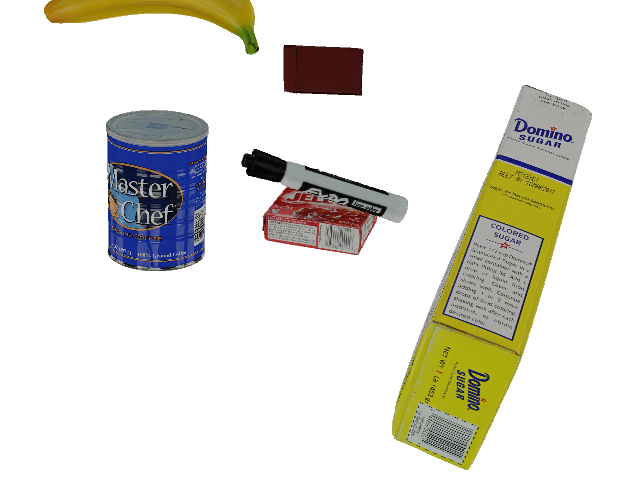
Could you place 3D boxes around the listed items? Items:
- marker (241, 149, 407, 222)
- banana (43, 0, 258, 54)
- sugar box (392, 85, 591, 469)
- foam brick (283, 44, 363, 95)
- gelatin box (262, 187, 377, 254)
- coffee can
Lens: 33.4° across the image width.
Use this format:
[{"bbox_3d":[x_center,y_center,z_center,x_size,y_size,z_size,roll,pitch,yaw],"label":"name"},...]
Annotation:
[{"bbox_3d":[0.003,-0.038,0.732,0.121,0.020,0.020,17,-6,-19],"label":"marker"},{"bbox_3d":[-0.136,-0.202,0.907,0.198,0.069,0.037,10,-42,16],"label":"banana"},{"bbox_3d":[0.087,0.013,0.520,0.048,0.093,0.176,22,48,9],"label":"sugar box"},{"bbox_3d":[0.002,-0.186,1.164,0.078,0.051,0.053,0,11,-16],"label":"foam brick"},{"bbox_3d":[0.001,-0.021,0.954,0.089,0.030,0.073,9,26,13],"label":"gelatin box"},{"bbox_3d":[-0.168,-0.053,1.099,0.103,0.140,0.103,3,23,-2],"label":"coffee can"}]
